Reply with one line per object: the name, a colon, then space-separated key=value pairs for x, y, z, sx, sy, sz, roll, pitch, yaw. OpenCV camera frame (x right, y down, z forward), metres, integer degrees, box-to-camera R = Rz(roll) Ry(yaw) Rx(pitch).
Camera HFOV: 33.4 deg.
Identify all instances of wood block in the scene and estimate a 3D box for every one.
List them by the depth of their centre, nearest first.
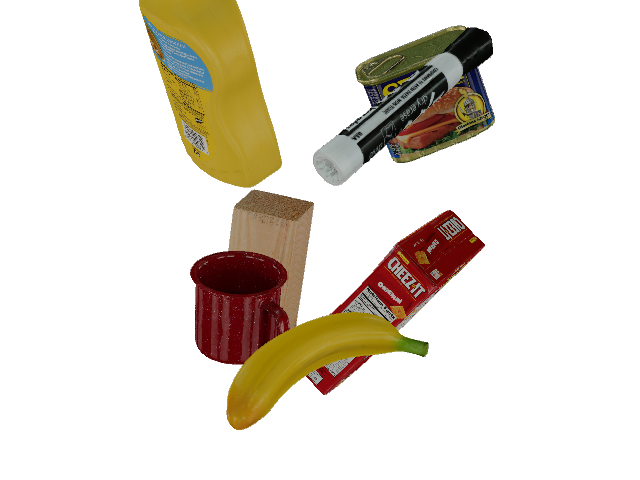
wood block: x=-0.075 y=0.047 z=1.446 sx=0.090 sy=0.206 sz=0.090 roll=13 pitch=21 yaw=10

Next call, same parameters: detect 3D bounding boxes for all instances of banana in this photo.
banana: x=-0.006 y=0.090 z=0.813 sx=0.197 sy=0.037 sz=0.070 roll=-18 pitch=27 yaw=-39

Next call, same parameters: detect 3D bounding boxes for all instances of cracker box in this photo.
cracker box: x=0.078 y=0.071 z=1.269 sx=0.214 sy=0.072 sz=0.164 roll=-48 pitch=-9 yaw=31

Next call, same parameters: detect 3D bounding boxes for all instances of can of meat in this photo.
can of meat: x=0.092 y=-0.125 z=0.920 sx=0.102 sy=0.084 sz=0.057 roll=-20 pitch=26 yaw=7

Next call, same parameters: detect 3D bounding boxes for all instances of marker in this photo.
marker: x=0.043 y=-0.067 z=0.511 sx=0.121 sy=0.020 sz=0.020 roll=-42 pitch=22 yaw=-28

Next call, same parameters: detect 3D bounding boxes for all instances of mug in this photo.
mug: x=-0.072 y=0.071 z=1.028 sx=0.117 sy=0.081 sz=0.093 roll=26 pitch=33 yaw=37

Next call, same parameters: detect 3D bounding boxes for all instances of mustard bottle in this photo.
mustard bottle: x=-0.083 y=-0.130 z=0.747 sx=0.058 sy=0.191 sz=0.096 roll=-35 pitch=49 yaw=-19
